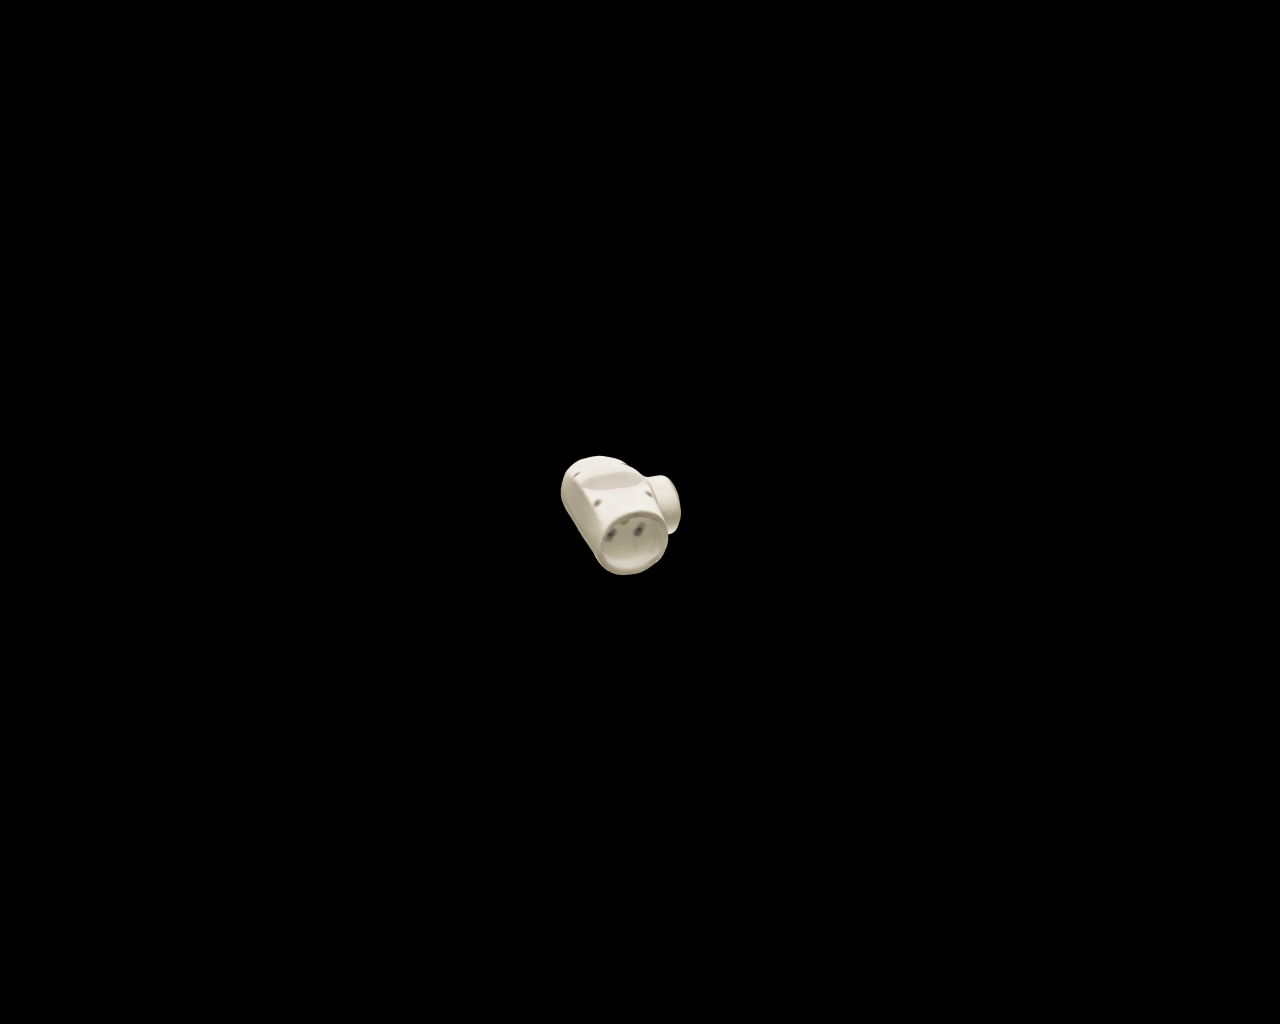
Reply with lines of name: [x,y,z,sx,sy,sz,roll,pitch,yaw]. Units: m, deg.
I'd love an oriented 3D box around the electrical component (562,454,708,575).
electrical component: [0.001,-0.003,0.650,0.079,0.043,0.077,-9,30,-16]
